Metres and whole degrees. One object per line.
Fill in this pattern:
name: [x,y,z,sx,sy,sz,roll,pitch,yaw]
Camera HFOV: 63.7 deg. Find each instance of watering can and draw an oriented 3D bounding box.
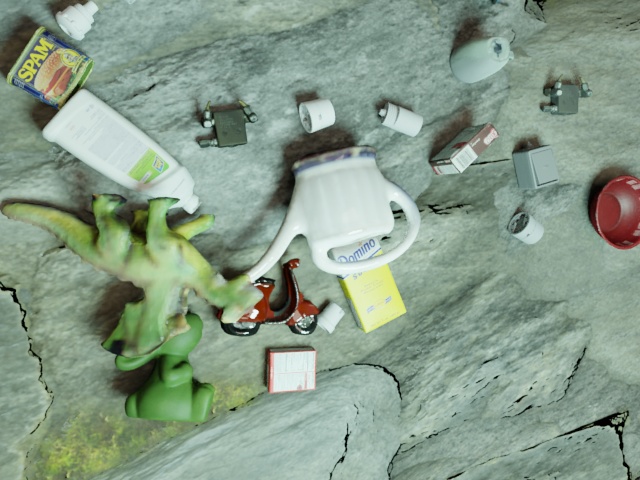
watering can: [0.003,-0.045,0.889,0.348,0.103,0.226,-12,79,-12]

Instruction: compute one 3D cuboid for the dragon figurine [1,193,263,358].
dragon figurine: [-0.291,0.059,0.798,0.410,0.121,0.245,0,80,0]
